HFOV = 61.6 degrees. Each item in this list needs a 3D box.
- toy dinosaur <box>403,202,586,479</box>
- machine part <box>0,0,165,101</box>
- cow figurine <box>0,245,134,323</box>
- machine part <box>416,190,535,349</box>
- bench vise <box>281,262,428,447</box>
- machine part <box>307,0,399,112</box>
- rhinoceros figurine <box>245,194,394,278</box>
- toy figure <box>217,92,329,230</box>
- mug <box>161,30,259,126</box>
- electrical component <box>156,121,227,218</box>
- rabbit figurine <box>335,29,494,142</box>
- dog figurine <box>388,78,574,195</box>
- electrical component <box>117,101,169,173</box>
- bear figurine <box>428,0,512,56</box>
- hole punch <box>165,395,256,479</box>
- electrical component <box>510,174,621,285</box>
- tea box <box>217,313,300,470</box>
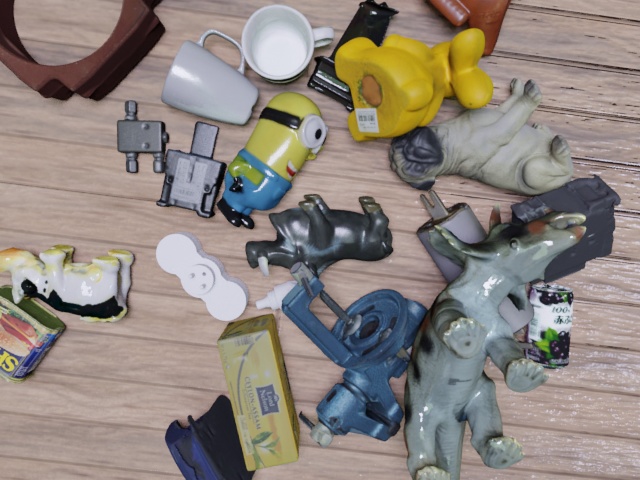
[{"bbox_3d":[0.153,0.141,0.606,0.131,0.192,0.404,13,115,-3],"label":"toy dinosaur"},{"bbox_3d":[-0.310,-0.288,0.652,0.201,0.087,0.201,44,94,-4],"label":"machine part"},{"bbox_3d":[-0.332,0.056,0.692,0.167,0.068,0.098,5,100,-1],"label":"cow figurine"},{"bbox_3d":[0.200,0.040,0.694,0.079,0.079,0.243,-34,95,2],"label":"machine part"},{"bbox_3d":[0.029,0.130,0.665,0.223,0.129,0.240,-44,114,-5],"label":"bench vise"},{"bbox_3d":[0.045,-0.242,0.687,0.084,0.039,0.139,31,95,1],"label":"machine part"},{"bbox_3d":[-0.001,-0.002,0.693,0.190,0.073,0.112,-6,105,-2],"label":"rhinoceros figurine"},{"bbox_3d":[-0.064,-0.102,0.676,0.089,0.082,0.180,39,95,-6],"label":"toy figure"},{"bbox_3d":[-0.127,-0.197,0.672,0.107,0.081,0.109,26,88,-14],"label":"mug"},{"bbox_3d":[-0.158,-0.092,0.691,0.075,0.048,0.119,17,96,-3],"label":"electrical component"},{"bbox_3d":[0.126,-0.197,0.634,0.173,0.162,0.121,-25,106,-34],"label":"rabbit figurine"},{"bbox_3d":[0.202,-0.094,0.683,0.191,0.121,0.172,-30,92,15],"label":"dog figurine"},{"bbox_3d":[-0.229,-0.134,0.698,0.063,0.021,0.094,-1,94,-1],"label":"electrical component"},{"bbox_3d":[0.143,-0.324,0.658,0.196,0.132,0.120,22,93,15],"label":"bear figurine"},{"bbox_3d":[-0.148,0.281,0.692,0.092,0.116,0.142,-27,94,9],"label":"hole punch"},{"bbox_3d":[0.303,-0.004,0.673,0.115,0.058,0.134,-22,137,3],"label":"electrical component"},{"bbox_3d":[-0.075,0.190,0.691,0.068,0.098,0.169,-13,96,1],"label":"tea box"}]
